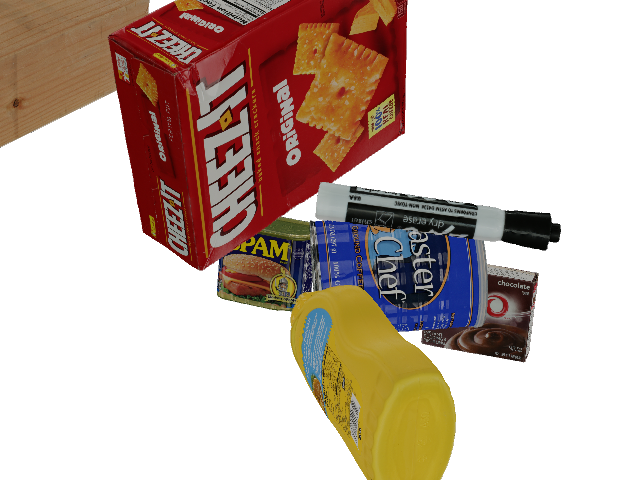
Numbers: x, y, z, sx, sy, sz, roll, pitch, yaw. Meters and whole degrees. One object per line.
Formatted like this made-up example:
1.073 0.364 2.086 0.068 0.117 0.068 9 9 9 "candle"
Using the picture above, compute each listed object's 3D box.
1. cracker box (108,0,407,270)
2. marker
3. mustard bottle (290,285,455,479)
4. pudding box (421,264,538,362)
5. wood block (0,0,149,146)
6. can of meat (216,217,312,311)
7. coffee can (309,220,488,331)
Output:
-0.030 -0.102 0.732 0.072 0.164 0.213 32 52 32 "cracker box"
0.058 -0.012 0.530 0.121 0.020 0.020 8 0 3 "marker"
0.023 0.085 0.724 0.058 0.096 0.192 -10 27 -19 "mustard bottle"
0.165 0.070 1.107 0.113 0.090 0.039 8 21 15 "pudding box"
-0.251 -0.159 0.912 0.090 0.091 0.205 30 42 21 "wood block"
-0.055 0.021 1.089 0.102 0.084 0.057 11 17 18 "can of meat"
0.064 0.029 0.915 0.140 0.103 0.103 -4 0 -2 "coffee can"
